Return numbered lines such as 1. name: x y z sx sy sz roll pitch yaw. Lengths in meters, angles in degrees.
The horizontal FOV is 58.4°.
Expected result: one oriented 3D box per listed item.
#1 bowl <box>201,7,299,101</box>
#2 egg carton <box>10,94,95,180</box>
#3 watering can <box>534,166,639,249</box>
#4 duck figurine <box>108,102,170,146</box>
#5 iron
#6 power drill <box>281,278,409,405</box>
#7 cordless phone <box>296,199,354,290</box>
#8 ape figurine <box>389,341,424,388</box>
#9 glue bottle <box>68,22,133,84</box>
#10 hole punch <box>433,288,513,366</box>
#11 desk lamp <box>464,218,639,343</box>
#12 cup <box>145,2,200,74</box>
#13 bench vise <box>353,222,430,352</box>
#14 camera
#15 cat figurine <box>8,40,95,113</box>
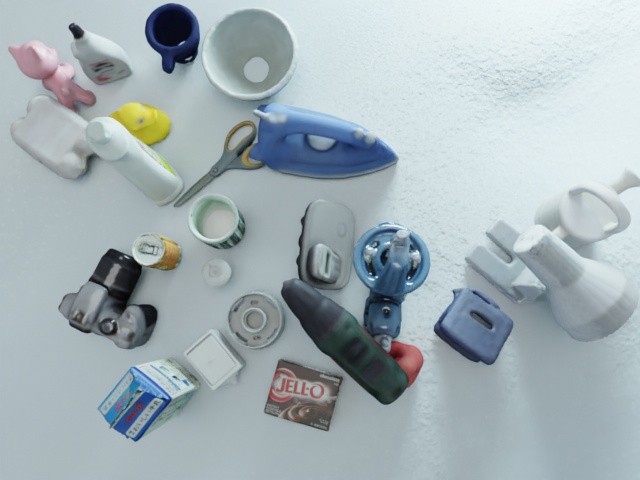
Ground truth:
1. bowl: -0.118 -0.312 0.999 0.167 0.075 0.167 0 83 1
2. egg carton: -0.454 -0.177 0.989 0.150 0.069 0.107 33 85 5
3. watering can: 0.423 -0.050 0.899 0.101 0.194 0.173 30 84 5
4. duck figurine: -0.318 -0.207 0.983 0.104 0.086 0.077 2 83 1
5. iron: 0.010 -0.171 0.946 0.258 0.141 0.119 8 83 2
6. power drill: 0.033 0.149 0.873 0.229 0.208 0.075 43 86 6
7. cordless phone: 0.008 0.003 0.903 0.094 0.185 0.148 2 83 1
8. ape figurine: 0.133 0.201 0.924 0.076 0.092 0.078 -10 83 0
9. glue bottle: -0.376 -0.315 0.953 0.078 0.173 0.037 -23 83 -2
10. hole punch: 0.251 0.137 0.931 0.108 0.091 0.101 36 85 5
11. desk lamp: 0.346 0.053 0.878 0.203 0.213 0.118 39 85 5
12. cup: -0.247 -0.334 0.993 0.091 0.095 0.118 5 83 2
13. bench vise: 0.119 0.065 0.876 0.121 0.220 0.207 -11 83 0
14. camera: -0.336 0.092 0.939 0.143 0.101 0.137 25 84 4
15. cat figurine: -0.463 -0.286 0.978 0.067 0.118 0.128 -41 84 -4
